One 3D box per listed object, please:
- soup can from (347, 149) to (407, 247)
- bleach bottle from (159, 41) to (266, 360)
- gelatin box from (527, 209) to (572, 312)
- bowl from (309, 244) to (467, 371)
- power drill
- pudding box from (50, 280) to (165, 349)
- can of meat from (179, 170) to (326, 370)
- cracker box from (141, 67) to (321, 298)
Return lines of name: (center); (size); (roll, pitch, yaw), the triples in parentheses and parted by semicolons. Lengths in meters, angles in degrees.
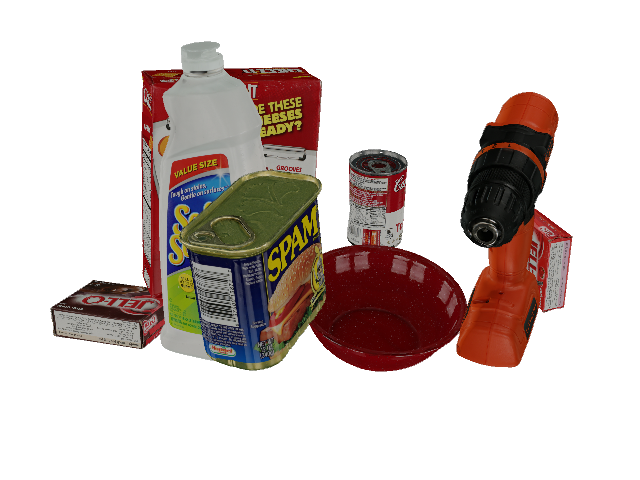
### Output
soup can: (0.065, -0.047, 1.254); (0.068, 0.102, 0.068); (1, 28, -1)
bleach bottle: (-0.088, -0.029, 0.837); (0.103, 0.251, 0.068); (8, 26, 26)
gelatin box: (0.234, 0.020, 1.143); (0.030, 0.089, 0.073); (-11, 29, -17)
bowl: (0.054, 0.073, 1.008); (0.162, 0.055, 0.162); (4, 37, -3)
power drill: (0.140, 0.003, 0.810); (0.057, 0.188, 0.184); (12, 37, 17)
pudding box: (-0.223, 0.080, 1.169); (0.114, 0.039, 0.090); (4, 18, 19)
can of meat: (-0.036, 0.017, 0.648); (0.058, 0.084, 0.102); (8, 31, 23)
cracker box: (-0.090, -0.058, 1.041); (0.164, 0.214, 0.072); (-4, 22, -19)
